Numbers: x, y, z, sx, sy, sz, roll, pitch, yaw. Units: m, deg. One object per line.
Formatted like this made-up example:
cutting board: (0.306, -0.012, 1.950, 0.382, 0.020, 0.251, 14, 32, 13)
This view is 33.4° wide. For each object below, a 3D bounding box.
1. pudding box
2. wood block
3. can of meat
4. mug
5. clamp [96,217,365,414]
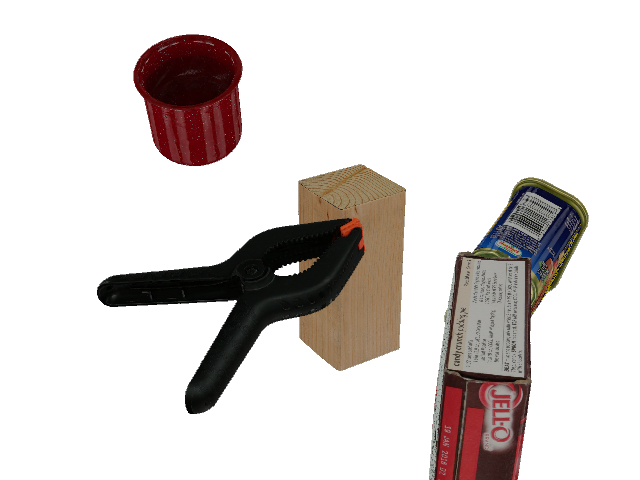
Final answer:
pudding box: (0.071, 0.068, 0.470, 0.039, 0.090, 0.113, 6, 26, 6)
wood block: (0.034, 0.031, 1.219, 0.090, 0.206, 0.090, -17, 31, -29)
can of meat: (0.135, 0.021, 0.745, 0.057, 0.102, 0.083, 30, 51, 15)
mug: (-0.113, -0.129, 0.946, 0.093, 0.117, 0.081, -6, -37, -3)
clamp: (-0.060, 0.034, 0.827, 0.209, 0.036, 0.165, -32, 45, -26)
